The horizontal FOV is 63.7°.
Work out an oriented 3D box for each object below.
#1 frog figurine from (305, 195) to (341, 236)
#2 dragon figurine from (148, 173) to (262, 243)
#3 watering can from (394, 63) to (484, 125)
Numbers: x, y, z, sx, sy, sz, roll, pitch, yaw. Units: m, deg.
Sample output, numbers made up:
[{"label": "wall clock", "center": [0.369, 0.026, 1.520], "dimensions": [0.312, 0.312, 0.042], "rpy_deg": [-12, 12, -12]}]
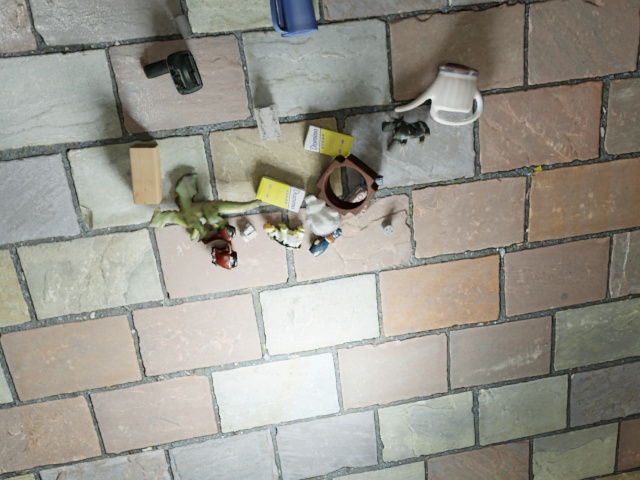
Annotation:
[{"label": "frog figurine", "center": [0.006, -0.101, 1.999], "dimensions": [0.137, 0.156, 0.125], "rpy_deg": [-12, 32, 17]}, {"label": "dragon figurine", "center": [-0.448, -0.136, 1.934], "dimensions": [0.410, 0.241, 0.123], "rpy_deg": [-30, 11, 0]}, {"label": "watering can", "center": [0.462, -0.552, 1.935], "dimensions": [0.347, 0.222, 0.105], "rpy_deg": [6, 15, -10]}]
